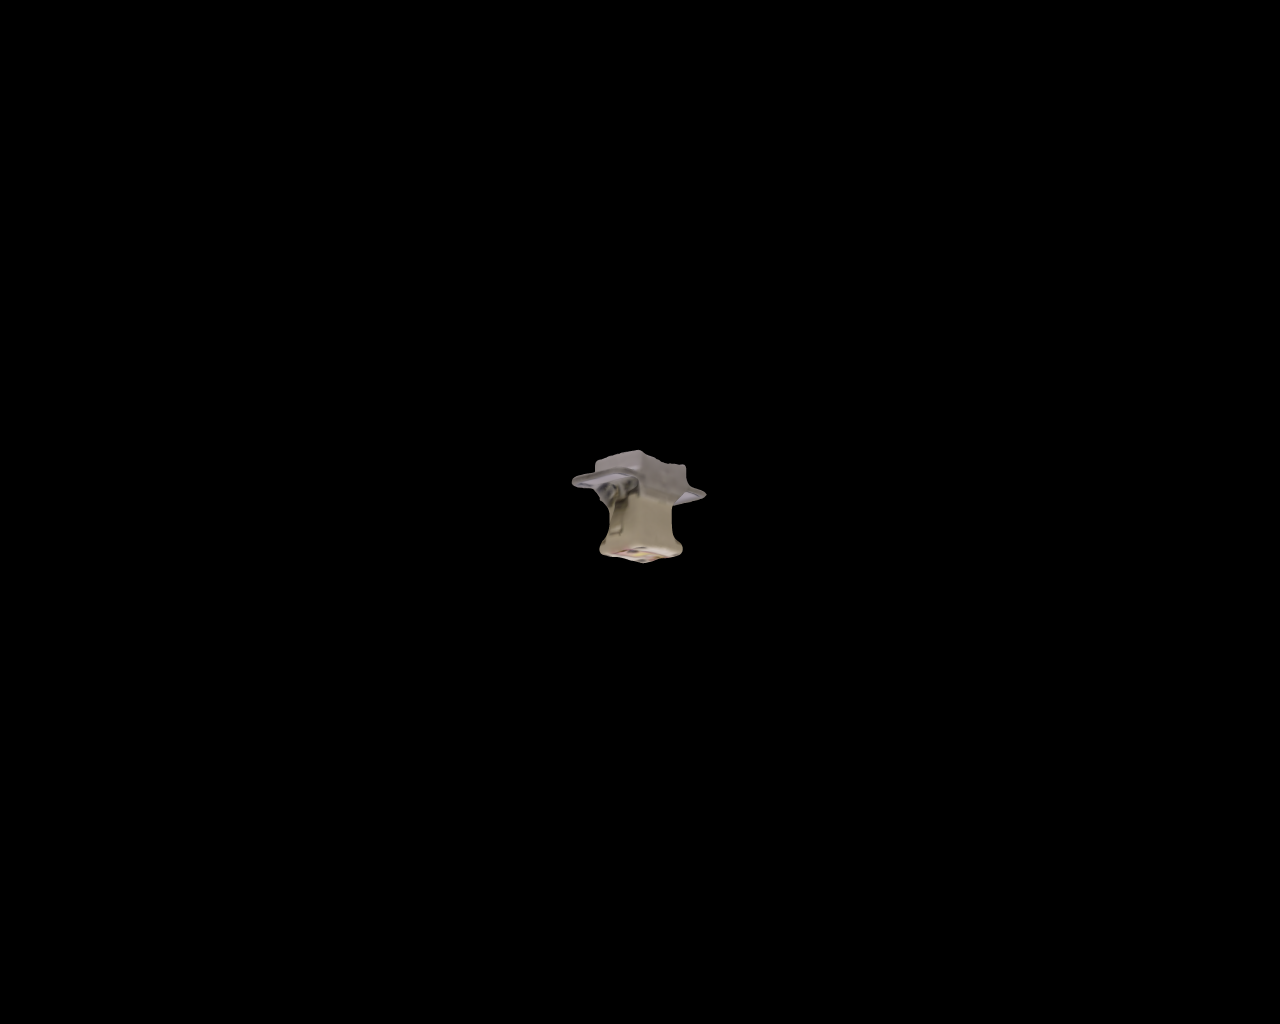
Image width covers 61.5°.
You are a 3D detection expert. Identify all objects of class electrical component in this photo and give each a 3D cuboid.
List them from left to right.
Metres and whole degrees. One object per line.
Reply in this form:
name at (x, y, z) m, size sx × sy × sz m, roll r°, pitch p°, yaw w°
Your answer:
electrical component at (0.001, -0.003, 0.650) m, size 0.042 × 0.064 × 0.081 m, roll -14°, pitch -20°, yaw 42°
